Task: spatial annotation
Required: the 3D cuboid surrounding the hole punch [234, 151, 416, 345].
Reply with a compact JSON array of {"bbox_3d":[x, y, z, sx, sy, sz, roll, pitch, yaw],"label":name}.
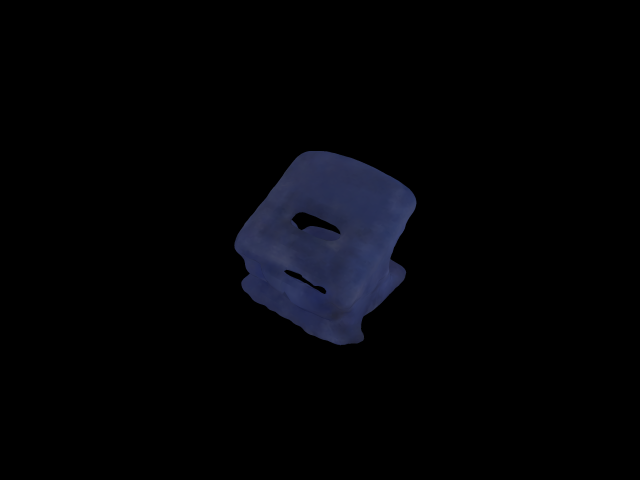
[{"bbox_3d":[0.004,0.001,0.400,0.108,0.091,0.101,25,45,28],"label":"hole punch"}]
